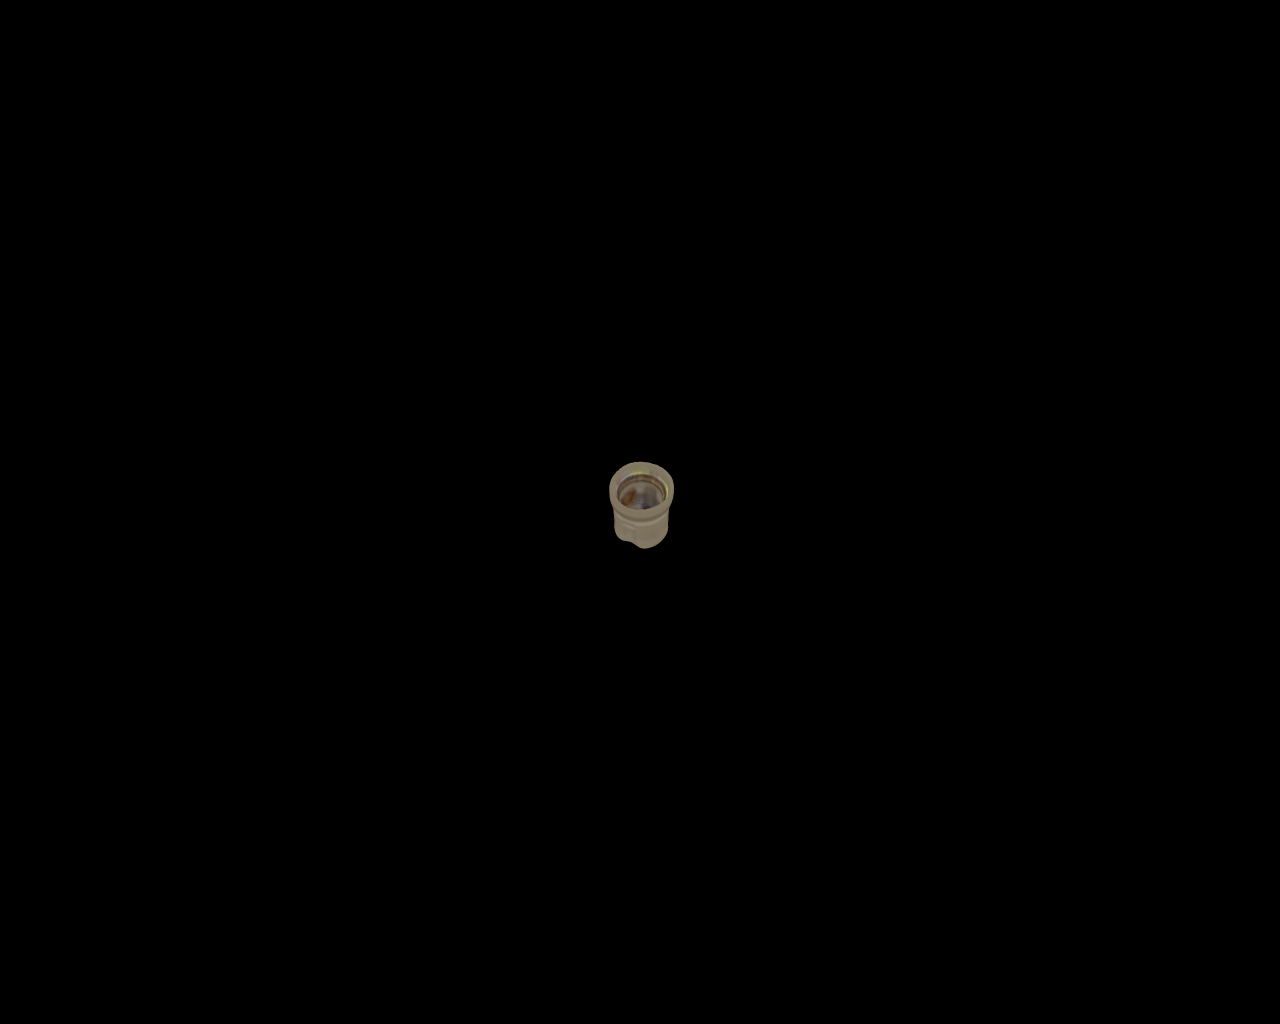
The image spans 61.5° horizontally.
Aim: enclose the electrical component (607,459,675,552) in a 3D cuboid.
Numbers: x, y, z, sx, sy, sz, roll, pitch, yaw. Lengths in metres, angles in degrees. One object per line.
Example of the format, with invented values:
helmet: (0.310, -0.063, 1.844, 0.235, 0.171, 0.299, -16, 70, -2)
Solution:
electrical component: (0.001, -0.003, 0.650, 0.040, 0.040, 0.046, 0, -37, 0)
